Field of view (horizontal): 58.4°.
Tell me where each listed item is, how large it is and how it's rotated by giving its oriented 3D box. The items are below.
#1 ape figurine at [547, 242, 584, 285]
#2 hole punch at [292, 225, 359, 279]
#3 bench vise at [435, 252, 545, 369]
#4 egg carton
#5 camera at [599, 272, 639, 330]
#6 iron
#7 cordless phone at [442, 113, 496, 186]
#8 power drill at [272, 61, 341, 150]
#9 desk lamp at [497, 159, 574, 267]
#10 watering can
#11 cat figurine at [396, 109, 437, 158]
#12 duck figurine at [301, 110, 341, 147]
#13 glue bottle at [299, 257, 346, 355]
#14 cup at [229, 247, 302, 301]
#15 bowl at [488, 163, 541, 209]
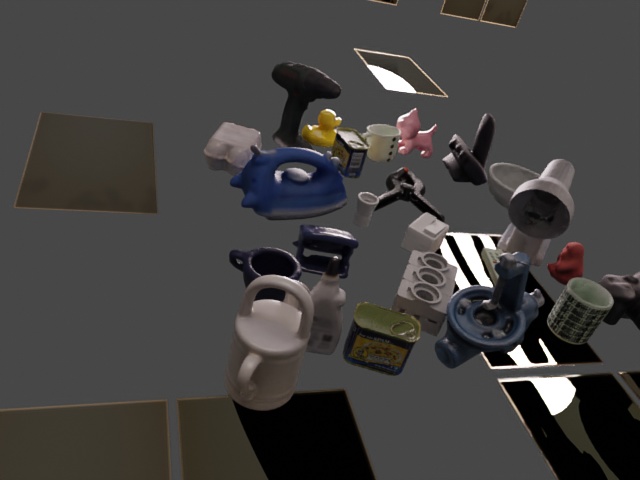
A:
[{"bbox_3d":[0.514,0.043,1.184,0.078,0.092,0.076,-16,45,-37],"label":"ape figurine"},{"bbox_3d":[0.010,0.004,1.037,0.109,0.091,0.101,10,35,-8],"label":"hole punch"},{"bbox_3d":[0.285,0.092,0.910,0.121,0.220,0.208,34,38,24],"label":"bench vise"},{"bbox_3d":[-0.190,-0.202,1.264,0.107,0.069,0.150,15,34,-1],"label":"egg carton"},{"bbox_3d":[0.623,0.130,1.098,0.143,0.101,0.136,7,35,-13],"label":"camera"},{"bbox_3d":[-0.042,-0.129,1.158,0.259,0.141,0.118,-5,39,-27],"label":"iron"},{"bbox_3d":[0.395,-0.248,1.463,0.094,0.185,0.147,3,36,-18],"label":"cordless phone"},{"bbox_3d":[-0.044,-0.316,1.360,0.076,0.208,0.229,-14,44,-36],"label":"power drill"},{"bbox_3d":[0.452,-0.055,1.189,0.117,0.213,0.204,27,36,16],"label":"desk lamp"},{"bbox_3d":[-0.064,0.119,0.754,0.101,0.194,0.172,9,35,-9],"label":"watering can"},{"bbox_3d":[0.251,-0.287,1.519,0.128,0.118,0.067,4,36,-16],"label":"cat figurine"},{"bbox_3d":[0.008,-0.289,1.451,0.105,0.086,0.077,-3,39,-26],"label":"duck figurine"},{"bbox_3d":[0.004,0.094,0.835,0.078,0.173,0.037,12,35,-5],"label":"glue bottle"},{"bbox_3d":[-0.094,0.069,0.900,0.117,0.095,0.092,21,35,7],"label":"cup"},{"bbox_3d":[0.484,-0.119,1.416,0.167,0.075,0.167,11,35,-7],"label":"bowl"}]
